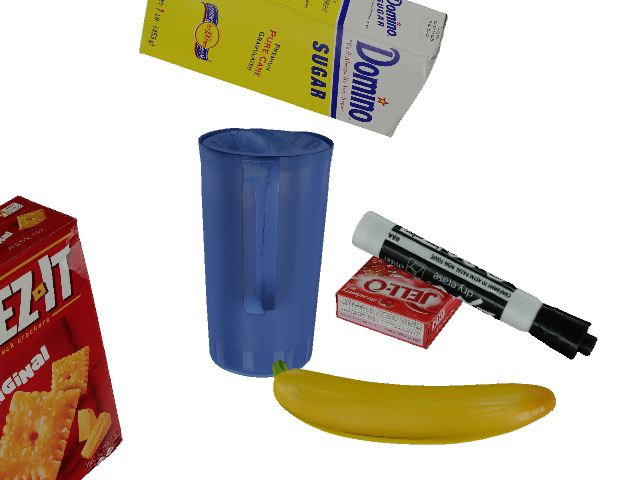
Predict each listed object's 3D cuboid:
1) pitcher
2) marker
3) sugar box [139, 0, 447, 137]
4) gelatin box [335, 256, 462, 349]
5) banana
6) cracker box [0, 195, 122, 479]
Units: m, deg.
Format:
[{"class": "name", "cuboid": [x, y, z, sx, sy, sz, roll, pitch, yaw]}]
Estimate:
[{"class": "pitcher", "cuboid": [-0.059, 0.013, 1.073, 0.148, 0.243, 0.145, -14, 23, -41]}, {"class": "marker", "cuboid": [0.071, 0.021, 0.494, 0.121, 0.020, 0.020, 28, 8, 17]}, {"class": "sugar box", "cuboid": [-0.020, -0.129, 0.668, 0.176, 0.048, 0.093, 20, -29, -5]}, {"class": "gelatin box", "cuboid": [0.068, 0.049, 0.909, 0.089, 0.030, 0.073, 17, 37, 26]}, {"class": "banana", "cuboid": [0.048, 0.103, 0.691, 0.198, 0.037, 0.069, 6, 32, 19]}, {"class": "cracker box", "cuboid": [-0.229, 0.102, 0.751, 0.072, 0.214, 0.163, 18, 38, 29]}]
